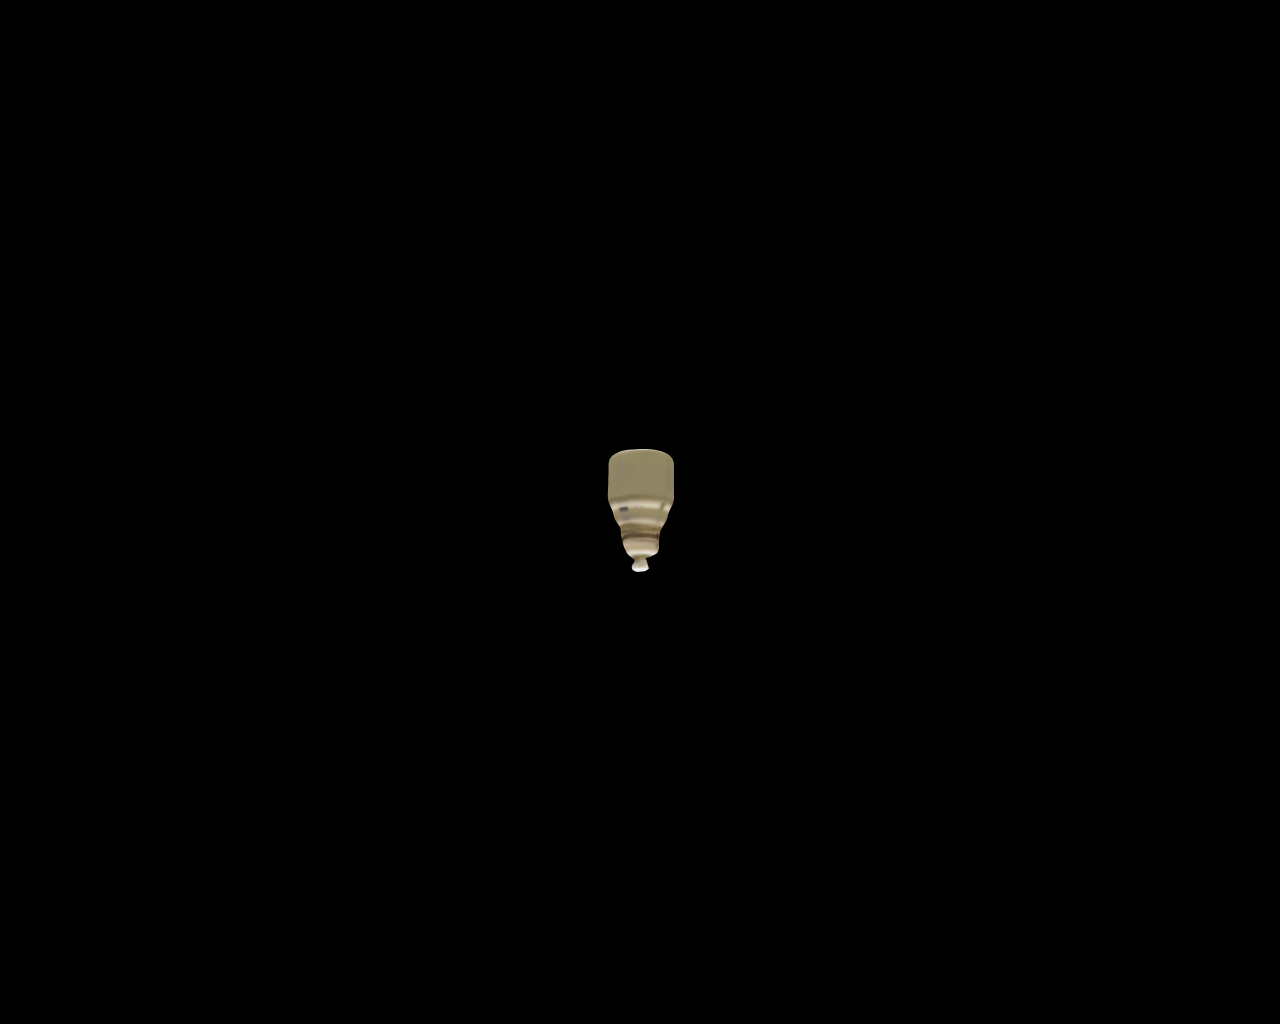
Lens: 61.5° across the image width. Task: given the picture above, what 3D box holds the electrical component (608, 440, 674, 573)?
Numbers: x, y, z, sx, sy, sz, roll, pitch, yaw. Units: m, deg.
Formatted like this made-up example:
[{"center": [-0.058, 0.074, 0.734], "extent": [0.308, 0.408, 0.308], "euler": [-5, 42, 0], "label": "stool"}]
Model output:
[{"center": [0.001, -0.003, 0.650], "extent": [0.040, 0.078, 0.040], "euler": [0, -11, 0], "label": "electrical component"}]
